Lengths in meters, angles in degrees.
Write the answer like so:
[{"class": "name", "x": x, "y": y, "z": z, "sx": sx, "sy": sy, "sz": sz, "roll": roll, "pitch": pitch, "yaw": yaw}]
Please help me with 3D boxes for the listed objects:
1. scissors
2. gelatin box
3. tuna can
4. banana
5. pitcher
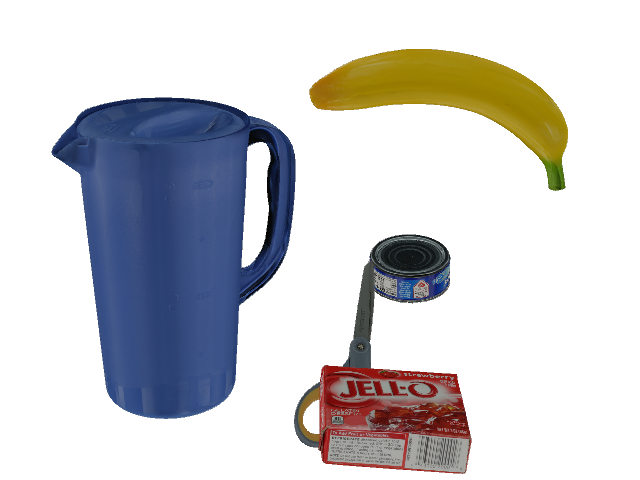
[{"class": "scissors", "x": 0.017, "y": 0.105, "z": 0.940, "sx": 0.096, "sy": 0.202, "sz": 0.016, "roll": -5, "pitch": -36, "yaw": -8}, {"class": "gelatin box", "x": 0.044, "y": 0.108, "z": 0.656, "sx": 0.089, "sy": 0.030, "sz": 0.073, "roll": 5, "pitch": 23, "yaw": -2}, {"class": "tuna can", "x": 0.094, "y": 0.028, "z": 1.122, "sx": 0.086, "sy": 0.034, "sz": 0.086, "roll": -1, "pitch": 31, "yaw": 1}, {"class": "banana", "x": 0.093, "y": -0.095, "z": 0.730, "sx": 0.197, "sy": 0.069, "sz": 0.037, "roll": 18, "pitch": -1, "yaw": -11}, {"class": "pitcher", "x": -0.112, "y": 0.012, "z": 0.853, "sx": 0.149, "sy": 0.243, "sz": 0.144, "roll": 10, "pitch": 24, "yaw": 20}]
